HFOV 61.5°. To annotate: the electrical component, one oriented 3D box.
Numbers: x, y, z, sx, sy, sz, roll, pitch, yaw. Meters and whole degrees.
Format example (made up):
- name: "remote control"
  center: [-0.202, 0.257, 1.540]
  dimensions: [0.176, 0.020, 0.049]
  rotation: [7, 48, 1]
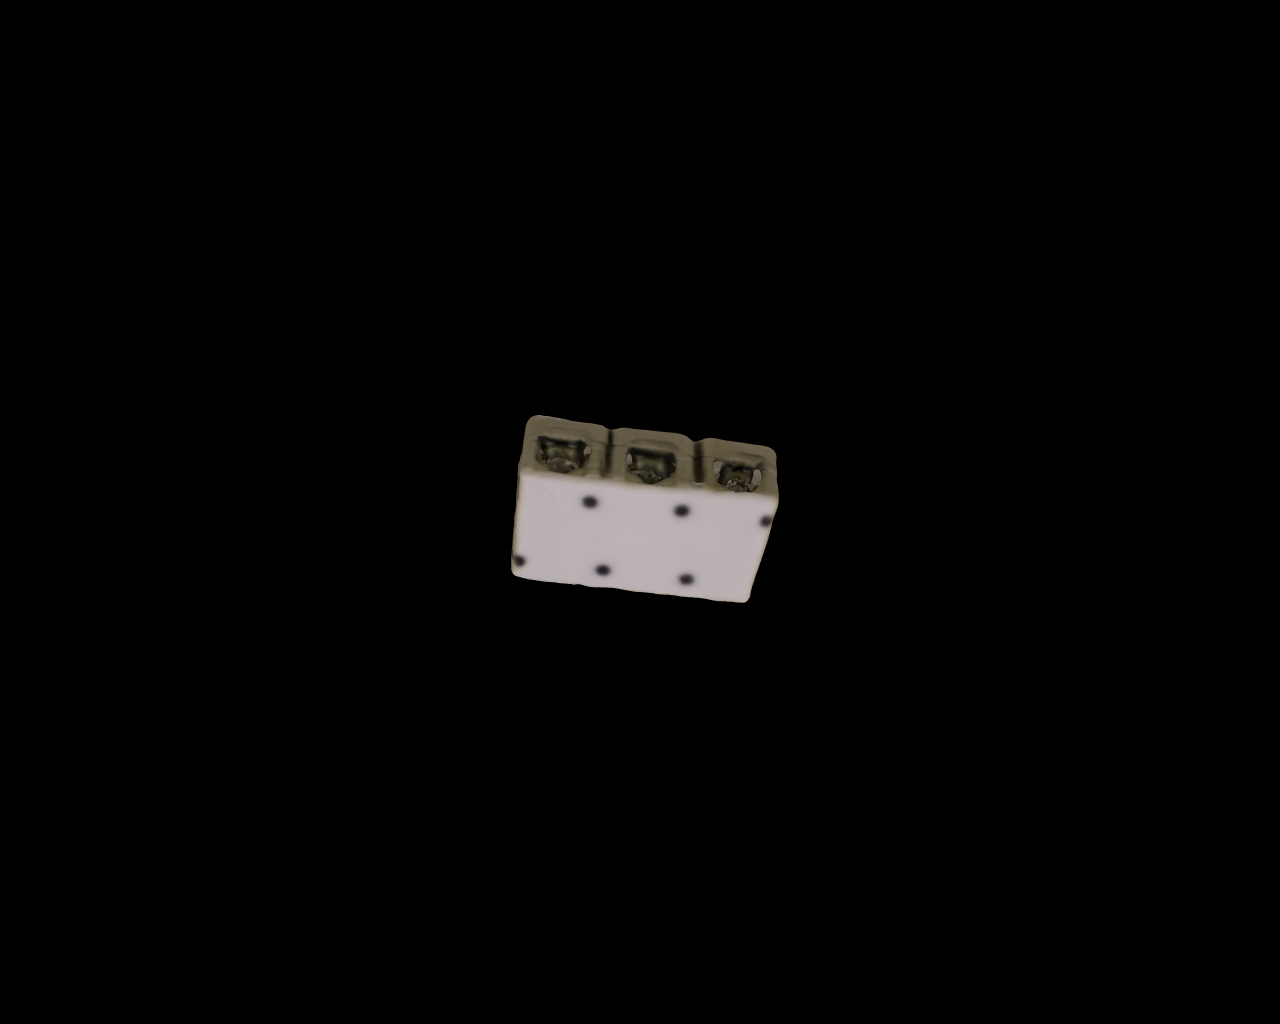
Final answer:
- name: "electrical component"
  center: [0.001, -0.003, 0.650]
  dimensions: [0.150, 0.089, 0.062]
  rotation: [7, 40, -6]
